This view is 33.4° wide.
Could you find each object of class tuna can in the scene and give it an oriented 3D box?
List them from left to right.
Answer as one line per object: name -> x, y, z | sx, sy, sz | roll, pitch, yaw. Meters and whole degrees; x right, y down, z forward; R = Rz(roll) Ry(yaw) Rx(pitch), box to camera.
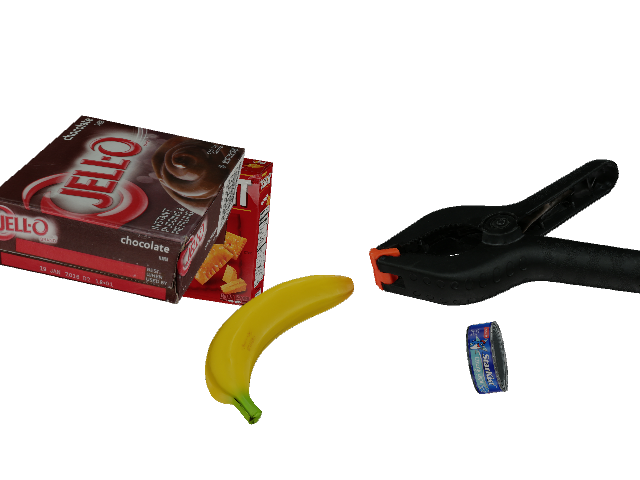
tuna can -> 0.201, 0.142, 1.288 | 0.034, 0.086, 0.086 | -10, -3, 17

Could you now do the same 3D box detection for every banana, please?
banana -> -0.040, 0.074, 0.841 | 0.069, 0.037, 0.197 | 29, 38, 8

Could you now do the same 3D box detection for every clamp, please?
clamp -> 0.118, 0.007, 0.641 | 0.171, 0.039, 0.120 | -18, 29, 0

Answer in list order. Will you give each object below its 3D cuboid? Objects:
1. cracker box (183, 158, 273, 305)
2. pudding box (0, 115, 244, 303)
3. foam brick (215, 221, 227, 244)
cracker box -> -0.164, -0.018, 1.584 | 0.164, 0.214, 0.072 | 9, 20, 10
pudding box -> -0.093, -0.018, 0.508 | 0.090, 0.039, 0.113 | 13, 25, 5
foam brick -> -0.140, -0.030, 1.158 | 0.078, 0.051, 0.053 | 1, 27, -8
